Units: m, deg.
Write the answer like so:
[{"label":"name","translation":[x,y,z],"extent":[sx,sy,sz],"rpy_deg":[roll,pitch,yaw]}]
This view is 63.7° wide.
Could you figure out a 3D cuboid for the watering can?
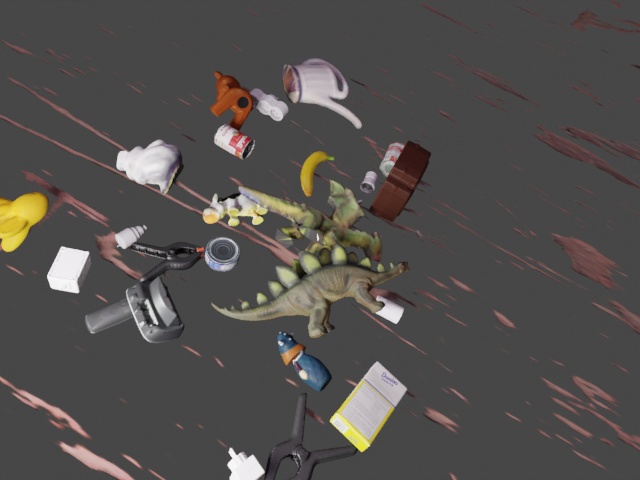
[{"label":"watering can","translation":[0.000,-0.497,1.724],"extent":[0.225,0.101,0.355],"rpy_deg":[-8,55,-21]}]

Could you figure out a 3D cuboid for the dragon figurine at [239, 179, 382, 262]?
[{"label":"dragon figurine","translation":[0.004,-0.069,1.377],"extent":[0.410,0.120,0.247],"rpy_deg":[42,50,0]}]

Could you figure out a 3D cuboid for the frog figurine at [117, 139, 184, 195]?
[{"label":"frog figurine","translation":[-0.451,-0.209,1.364],"extent":[0.159,0.121,0.139],"rpy_deg":[27,69,-10]}]
